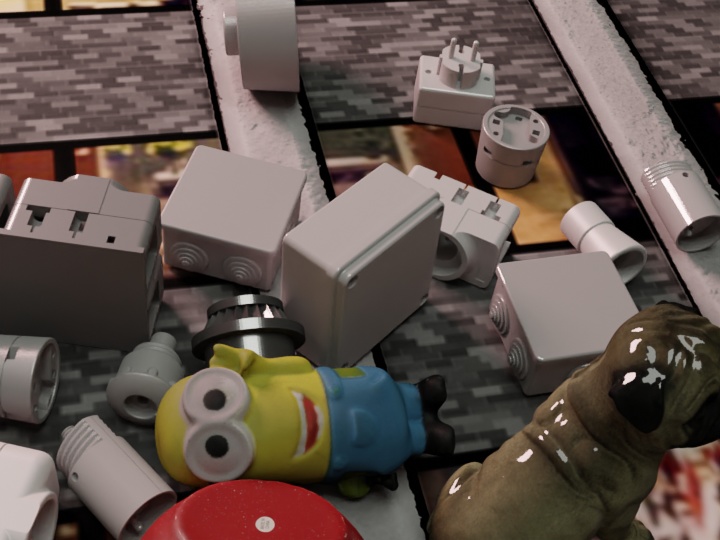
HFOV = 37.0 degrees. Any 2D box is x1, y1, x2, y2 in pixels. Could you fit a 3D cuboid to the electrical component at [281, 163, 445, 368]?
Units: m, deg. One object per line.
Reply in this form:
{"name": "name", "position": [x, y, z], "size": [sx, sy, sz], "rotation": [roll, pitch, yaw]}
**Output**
{"name": "electrical component", "position": [0.000, 0.000, 0.742], "size": [0.056, 0.108, 0.109], "rotation": [35, 53, 24]}

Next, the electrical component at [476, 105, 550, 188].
{"name": "electrical component", "position": [0.124, -0.101, 0.889], "size": [0.055, 0.047, 0.055], "rotation": [4, 49, -5]}

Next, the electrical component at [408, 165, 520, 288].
{"name": "electrical component", "position": [0.067, -0.031, 0.817], "size": [0.089, 0.050, 0.055], "rotation": [24, 50, 12]}

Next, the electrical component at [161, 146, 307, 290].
{"name": "electrical component", "position": [-0.094, -0.038, 0.801], "size": [0.100, 0.048, 0.099], "rotation": [14, 49, 4]}

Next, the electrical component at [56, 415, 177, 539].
{"name": "electrical component", "position": [-0.154, 0.124, 0.654], "size": [0.081, 0.043, 0.043], "rotation": [40, 55, 24]}

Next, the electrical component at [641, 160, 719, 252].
{"name": "electrical component", "position": [0.261, -0.058, 0.875], "size": [0.043, 0.043, 0.081], "rotation": [-6, 50, -14]}

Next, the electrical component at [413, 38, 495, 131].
{"name": "electrical component", "position": [0.084, -0.166, 0.920], "size": [0.066, 0.076, 0.047], "rotation": [7, 49, -2]}

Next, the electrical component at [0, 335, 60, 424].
{"name": "electrical component", "position": [-0.224, 0.068, 0.687], "size": [0.047, 0.055, 0.055], "rotation": [7, 48, 2]}

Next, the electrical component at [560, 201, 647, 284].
{"name": "electrical component", "position": [0.186, -0.022, 0.835], "size": [0.044, 0.044, 0.065], "rotation": [-16, 48, -21]}

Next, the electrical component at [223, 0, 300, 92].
{"name": "electrical component", "position": [-0.085, -0.204, 0.912], "size": [0.060, 0.108, 0.108], "rotation": [-4, 50, -4]}

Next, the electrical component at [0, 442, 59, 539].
{"name": "electrical component", "position": [-0.212, 0.149, 0.617], "size": [0.059, 0.053, 0.095], "rotation": [12, 49, 2]}

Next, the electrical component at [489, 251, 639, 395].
{"name": "electrical component", "position": [0.147, 0.038, 0.770], "size": [0.100, 0.048, 0.099], "rotation": [-7, 50, -14]}

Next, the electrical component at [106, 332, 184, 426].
{"name": "electrical component", "position": [-0.136, 0.068, 0.707], "size": [0.048, 0.048, 0.062], "rotation": [10, 40, 0]}

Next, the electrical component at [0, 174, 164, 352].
{"name": "electrical component", "position": [-0.229, -0.011, 0.720], "size": [0.186, 0.105, 0.060], "rotation": [8, 49, -2]}
